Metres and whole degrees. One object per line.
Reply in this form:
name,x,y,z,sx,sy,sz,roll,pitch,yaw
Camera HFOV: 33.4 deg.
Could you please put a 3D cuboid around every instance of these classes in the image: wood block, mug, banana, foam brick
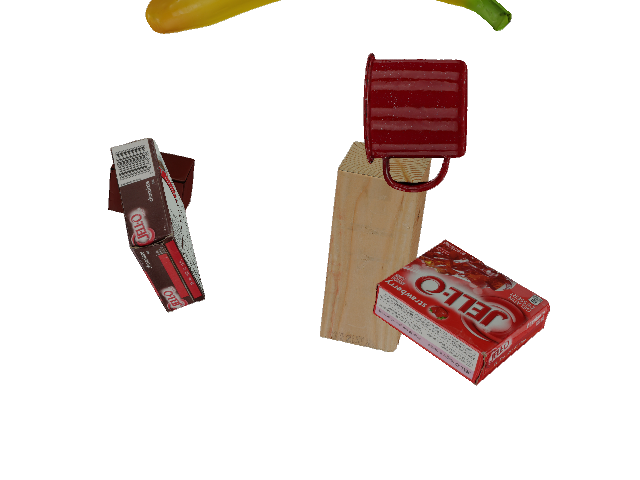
wood block,0.061,0.007,1.184,0.090,0.206,0.090,11,27,10
mug,0.081,-0.098,0.893,0.081,0.117,0.093,1,-6,9
banana,0.004,-0.145,0.580,0.197,0.069,0.037,-4,-41,-8
foam brick,-0.173,-0.058,1.100,0.078,0.051,0.053,11,31,3

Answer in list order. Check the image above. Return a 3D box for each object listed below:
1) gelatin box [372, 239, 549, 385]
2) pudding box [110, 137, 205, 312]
gelatin box,0.091,0.044,0.691,0.089,0.030,0.073,33,45,30
pudding box,-0.130,-0.013,0.856,0.039,0.113,0.090,-17,-39,0
